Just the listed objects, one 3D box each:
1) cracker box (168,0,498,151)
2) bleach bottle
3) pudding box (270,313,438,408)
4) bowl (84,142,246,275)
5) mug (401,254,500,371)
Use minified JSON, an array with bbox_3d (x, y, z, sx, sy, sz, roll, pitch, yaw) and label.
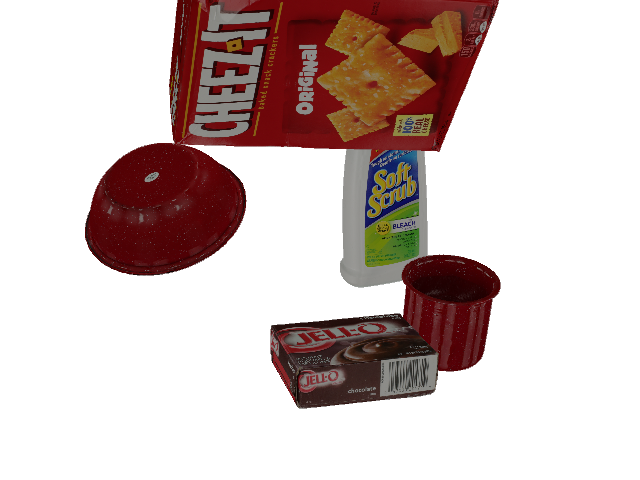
[{"bbox_3d":[0.003,-0.140,0.776,0.213,0.072,0.164,0,-35,-13],"label":"cracker box"},{"bbox_3d":[0.065,-0.078,1.177,0.102,0.251,0.068,-10,22,-12],"label":"bleach bottle"},{"bbox_3d":[0.024,0.092,0.832,0.113,0.039,0.090,-2,18,-15],"label":"pudding box"},{"bbox_3d":[-0.155,-0.043,1.021,0.162,0.162,0.055,0,-43,13],"label":"bowl"},{"bbox_3d":[0.118,0.065,1.028,0.093,0.081,0.117,-2,29,-11],"label":"mug"}]
